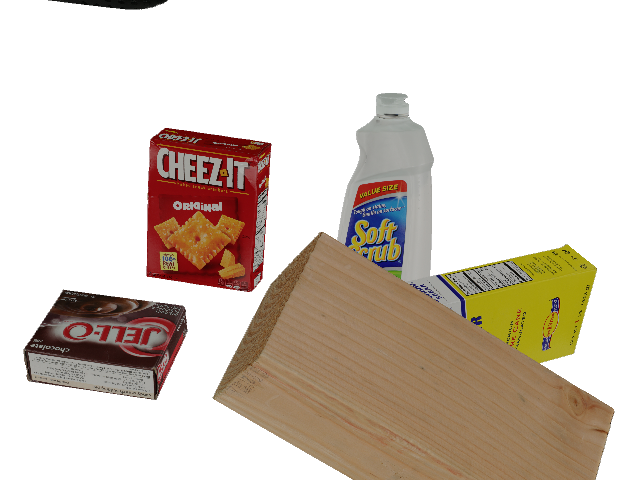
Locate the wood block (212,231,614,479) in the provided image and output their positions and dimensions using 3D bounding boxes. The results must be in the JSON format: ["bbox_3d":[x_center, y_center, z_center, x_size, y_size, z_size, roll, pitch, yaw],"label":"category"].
[{"bbox_3d":[0.055,0.097,0.631,0.206,0.090,0.090,31,-32,-8],"label":"wood block"}]

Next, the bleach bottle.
[{"bbox_3d":[0.058,-0.017,1.038,0.103,0.251,0.068,10,19,27],"label":"bleach bottle"}]

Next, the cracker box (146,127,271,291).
[{"bbox_3d":[-0.163,-0.042,1.538,0.164,0.214,0.072,9,22,10],"label":"cracker box"}]

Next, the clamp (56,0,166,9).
[{"bbox_3d":[-0.086,-0.201,0.696,0.210,0.164,0.036,-32,-15,-10],"label":"clamp"}]

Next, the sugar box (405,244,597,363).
[{"bbox_3d":[0.136,0.066,0.865,0.175,0.093,0.048,-14,36,-27],"label":"sugar box"}]

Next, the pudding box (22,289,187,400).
[{"bbox_3d":[-0.177,0.086,0.889,0.113,0.039,0.090,5,30,7],"label":"pudding box"}]
